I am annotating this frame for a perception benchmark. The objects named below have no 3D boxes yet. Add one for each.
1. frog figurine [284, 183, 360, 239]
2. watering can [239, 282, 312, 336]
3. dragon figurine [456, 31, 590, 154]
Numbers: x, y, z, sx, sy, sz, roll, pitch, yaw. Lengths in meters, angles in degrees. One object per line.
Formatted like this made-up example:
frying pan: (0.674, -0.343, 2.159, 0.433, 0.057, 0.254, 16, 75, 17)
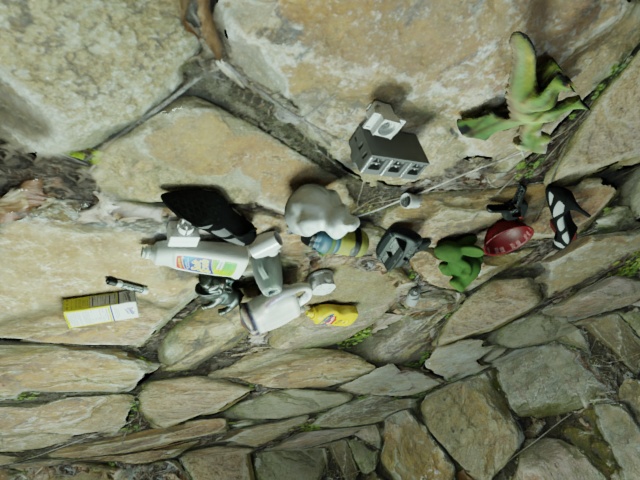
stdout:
frog figurine: (0.004, -0.058, 1.152, 0.160, 0.120, 0.139, 17, 41, 41)
watering can: (-0.125, 0.208, 1.523, 0.225, 0.105, 0.342, -24, -18, -11)
dragon figurine: (0.401, -0.276, 1.075, 0.407, 0.125, 0.239, 18, -38, -41)
